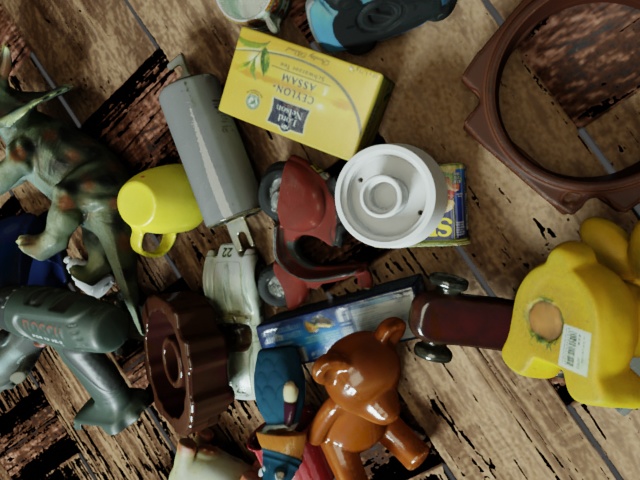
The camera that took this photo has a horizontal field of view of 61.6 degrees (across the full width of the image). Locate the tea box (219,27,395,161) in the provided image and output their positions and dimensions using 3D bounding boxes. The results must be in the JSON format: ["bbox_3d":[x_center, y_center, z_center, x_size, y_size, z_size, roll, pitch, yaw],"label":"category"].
[{"bbox_3d":[-0.015,-0.159,0.595,0.170,0.068,0.098,22,104,14],"label":"tea box"}]

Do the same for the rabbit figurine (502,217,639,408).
[{"bbox_3d":[0.266,0.058,0.486,0.173,0.122,0.162,4,86,-20],"label":"rabbit figurine"}]

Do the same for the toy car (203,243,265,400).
[{"bbox_3d":[-0.103,0.103,0.675,0.074,0.056,0.201,-2,98,20],"label":"toy car"}]

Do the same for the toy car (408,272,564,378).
[{"bbox_3d":[0.188,0.086,0.549,0.202,0.053,0.089,7,96,-7],"label":"toy car"}]

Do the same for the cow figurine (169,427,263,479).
[{"bbox_3d":[-0.111,0.347,0.705,0.195,0.085,0.127,24,100,12],"label":"cow figurine"}]

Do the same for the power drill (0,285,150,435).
[{"bbox_3d":[-0.318,0.145,0.686,0.232,0.086,0.207,-3,115,27],"label":"power drill"}]

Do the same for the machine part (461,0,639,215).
[{"bbox_3d":[0.250,-0.138,0.494,0.201,0.087,0.201,44,110,10],"label":"machine part"}]

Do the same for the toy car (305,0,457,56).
[{"bbox_3d":[0.059,-0.264,0.536,0.162,0.109,0.103,-18,75,13],"label":"toy car"}]

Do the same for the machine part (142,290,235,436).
[{"bbox_3d":[-0.169,0.147,0.669,0.180,0.056,0.179,16,110,51],"label":"machine part"}]

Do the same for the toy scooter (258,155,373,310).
[{"bbox_3d":[-0.001,-0.002,0.613,0.135,0.075,0.183,8,105,19],"label":"toy scooter"}]

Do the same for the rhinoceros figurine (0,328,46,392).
[{"bbox_3d":[-0.435,0.147,0.778,0.073,0.112,0.190,39,98,-19],"label":"rhinoceros figurine"}]

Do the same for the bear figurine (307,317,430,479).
[{"bbox_3d":[0.055,0.179,0.565,0.132,0.120,0.195,52,152,27],"label":"bear figurine"}]

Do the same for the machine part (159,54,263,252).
[{"bbox_3d":[-0.127,-0.103,0.638,0.079,0.079,0.243,-20,90,22],"label":"machine part"}]

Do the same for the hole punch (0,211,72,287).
[{"bbox_3d":[-0.437,0.023,0.768,0.142,0.092,0.115,-12,91,25],"label":"hole punch"}]

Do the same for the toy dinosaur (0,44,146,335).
[{"bbox_3d":[-0.321,-0.077,0.694,0.405,0.131,0.192,41,87,-4],"label":"toy dinosaur"}]

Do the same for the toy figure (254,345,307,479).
[{"bbox_3d":[-0.042,0.195,0.587,0.058,0.064,0.154,-3,81,-2],"label":"toy figure"}]

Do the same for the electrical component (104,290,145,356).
[{"bbox_3d":[-0.261,0.114,0.740,0.078,0.045,0.102,16,104,18],"label":"electrical component"}]

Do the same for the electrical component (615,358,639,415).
[{"bbox_3d":[0.317,0.130,0.547,0.063,0.021,0.094,33,107,12],"label":"electrical component"}]

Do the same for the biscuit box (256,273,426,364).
[{"bbox_3d":[0.028,0.097,0.624,0.203,0.063,0.059,-17,93,22],"label":"biscuit box"}]
